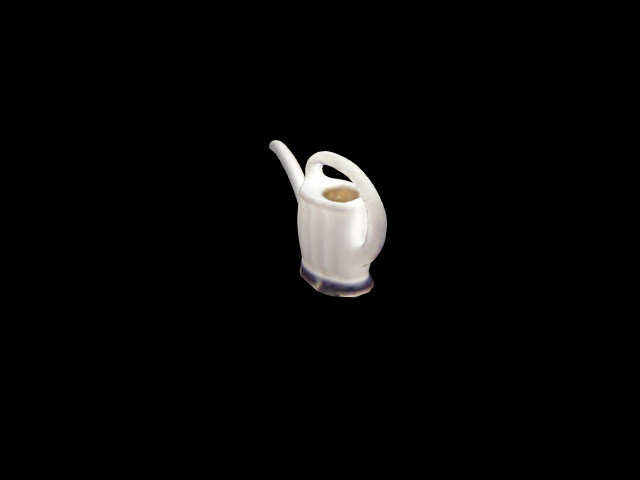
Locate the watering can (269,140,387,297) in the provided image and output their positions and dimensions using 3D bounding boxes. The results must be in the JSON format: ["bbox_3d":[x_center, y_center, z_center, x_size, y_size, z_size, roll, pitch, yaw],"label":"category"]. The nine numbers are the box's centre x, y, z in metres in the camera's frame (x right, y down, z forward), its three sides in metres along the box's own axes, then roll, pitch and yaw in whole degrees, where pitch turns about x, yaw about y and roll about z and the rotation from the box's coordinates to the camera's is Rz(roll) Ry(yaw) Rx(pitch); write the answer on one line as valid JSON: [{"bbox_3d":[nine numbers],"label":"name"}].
[{"bbox_3d":[0.003,-0.043,0.850,0.104,0.220,0.352,-11,25,-26],"label":"watering can"}]
